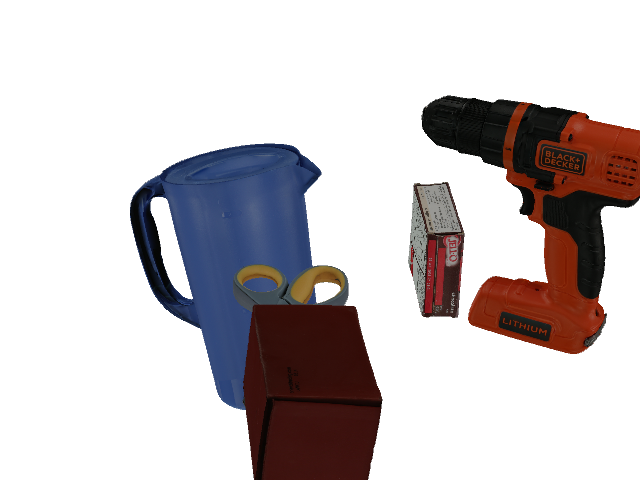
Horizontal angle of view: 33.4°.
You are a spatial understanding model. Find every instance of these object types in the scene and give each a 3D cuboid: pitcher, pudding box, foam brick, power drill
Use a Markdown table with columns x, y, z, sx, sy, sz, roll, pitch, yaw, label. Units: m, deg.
| x | y | z | sx | sy | sz | roll | pitch | yaw | label |
| --- | --- | --- | --- | --- | --- | --- | --- | --- | --- |
| -0.077 | 0.036 | 1.026 | 0.144 | 0.243 | 0.149 | -21 | 21 | -32 | pitcher |
| 0.109 | 0.007 | 1.012 | 0.039 | 0.090 | 0.113 | -1 | 28 | -4 | pudding box |
| -0.006 | 0.071 | 0.495 | 0.053 | 0.051 | 0.078 | 3 | 28 | -9 | foam brick |
| 0.159 | -0.015 | 0.822 | 0.185 | 0.188 | 0.057 | 16 | 34 | 26 | power drill |

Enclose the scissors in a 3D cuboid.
| x | y | z | sx | sy | sz | roll | pitch | yaw | label |
| --- | --- | --- | --- | --- | --- | --- | --- | --- | --- |
| -0.044 | 0.058 | 0.752 | 0.096 | 0.016 | 0.201 | 13 | 25 | 21 | scissors |
